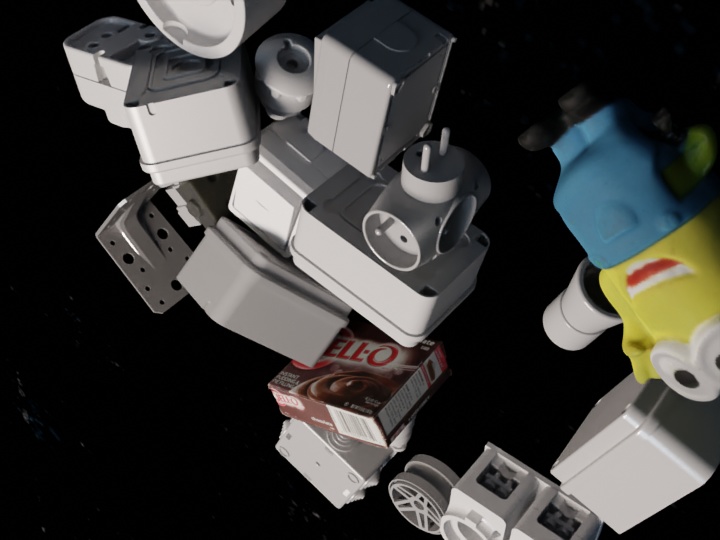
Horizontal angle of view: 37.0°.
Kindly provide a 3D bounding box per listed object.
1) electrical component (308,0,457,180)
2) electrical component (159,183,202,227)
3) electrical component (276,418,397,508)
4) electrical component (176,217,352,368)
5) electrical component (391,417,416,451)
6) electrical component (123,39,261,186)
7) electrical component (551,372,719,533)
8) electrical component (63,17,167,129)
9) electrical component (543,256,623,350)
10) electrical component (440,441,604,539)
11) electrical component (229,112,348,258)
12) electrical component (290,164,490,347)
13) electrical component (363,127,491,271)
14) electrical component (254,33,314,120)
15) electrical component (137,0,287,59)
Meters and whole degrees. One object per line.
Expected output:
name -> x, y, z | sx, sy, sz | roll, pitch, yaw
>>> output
electrical component -> 0.008, -0.106, 0.643 | 0.061, 0.062, 0.096 | 37, 145, 17
electrical component -> -0.131, -0.069, 0.856 | 0.066, 0.048, 0.055 | -5, 128, 51
electrical component -> -0.023, 0.160, 0.968 | 0.100, 0.048, 0.099 | 43, 147, 7
electrical component -> -0.069, 0.017, 0.804 | 0.113, 0.057, 0.078 | 31, -173, -43
electrical component -> 0.026, 0.117, 0.874 | 0.040, 0.040, 0.078 | 20, 138, 35
electrical component -> -0.108, -0.111, 0.713 | 0.113, 0.078, 0.057 | -100, -3, -57
electrical component -> 0.175, 0.101, 0.654 | 0.057, 0.078, 0.113 | 40, 146, 7
electrical component -> -0.171, -0.147, 0.812 | 0.095, 0.054, 0.059 | 22, 139, 34
electrical component -> 0.138, 0.022, 0.649 | 0.044, 0.044, 0.065 | 43, 152, 7
electrical component -> 0.122, 0.239, 0.873 | 0.105, 0.060, 0.186 | 30, 143, 25
electrical component -> -0.053, -0.055, 0.766 | 0.062, 0.061, 0.096 | 41, 147, 10
electrical component -> 0.018, -0.013, 0.714 | 0.113, 0.078, 0.057 | 36, 142, 17
electrical component -> 0.043, -0.050, 0.647 | 0.044, 0.077, 0.079 | 32, 144, 22
electrical component -> -0.049, -0.122, 0.709 | 0.048, 0.048, 0.062 | 44, 153, 6
electrical component -> -0.091, -0.193, 0.666 | 0.108, 0.060, 0.108 | 30, 143, 25
